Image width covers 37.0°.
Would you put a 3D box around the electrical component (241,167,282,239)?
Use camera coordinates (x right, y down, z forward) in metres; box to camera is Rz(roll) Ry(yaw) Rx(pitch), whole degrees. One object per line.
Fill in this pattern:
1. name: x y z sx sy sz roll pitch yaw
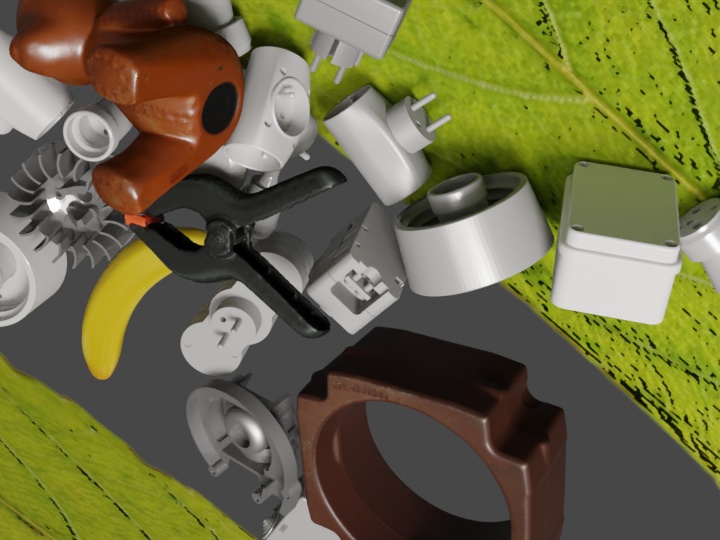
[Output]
1. electrical component: -0.074 -0.056 0.818 0.035 0.035 0.061 23 118 0

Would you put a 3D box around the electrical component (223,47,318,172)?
1. electrical component: -0.056 -0.106 0.769 0.044 0.077 0.079 3 160 34

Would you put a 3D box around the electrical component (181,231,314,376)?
1. electrical component: -0.095 0.036 0.851 0.052 0.073 0.138 38 120 -9

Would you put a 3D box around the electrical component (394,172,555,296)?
1. electrical component: 0.076 -0.033 0.755 0.108 0.108 0.060 -15 108 21

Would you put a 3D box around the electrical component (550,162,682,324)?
1. electrical component: 0.174 -0.022 0.731 0.078 0.113 0.057 10 123 8

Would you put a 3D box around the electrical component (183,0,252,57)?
1. electrical component: -0.105 -0.175 0.753 0.045 0.045 0.055 -13 115 20

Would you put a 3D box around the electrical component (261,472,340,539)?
1. electrical component: -0.033 0.234 0.960 0.100 0.048 0.099 33 120 -6

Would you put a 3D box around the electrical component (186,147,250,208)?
1. electrical component: -0.117 -0.090 0.800 0.080 0.051 0.080 6 119 11

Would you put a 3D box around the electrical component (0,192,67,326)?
1. electrical component: -0.305 -0.004 0.887 0.108 0.060 0.108 6 119 11

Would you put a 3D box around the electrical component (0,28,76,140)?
1. electrical component: -0.270 -0.130 0.818 0.077 0.044 0.079 44 119 -12

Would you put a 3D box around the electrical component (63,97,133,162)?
1. electrical component: -0.196 -0.109 0.811 0.040 0.046 0.040 6 119 10

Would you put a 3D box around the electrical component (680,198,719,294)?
1. electrical component: 0.253 -0.017 0.754 0.045 0.045 0.055 -36 104 28

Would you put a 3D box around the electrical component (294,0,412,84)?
1. electrical component: -0.011 -0.164 0.735 0.066 0.047 0.076 26 121 -1

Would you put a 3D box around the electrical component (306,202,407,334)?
1. electrical component: 0.000 0.000 0.798 0.050 0.089 0.056 44 119 -12

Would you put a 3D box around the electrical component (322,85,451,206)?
1. electrical component: 0.027 -0.097 0.765 0.079 0.044 0.077 -30 108 26
